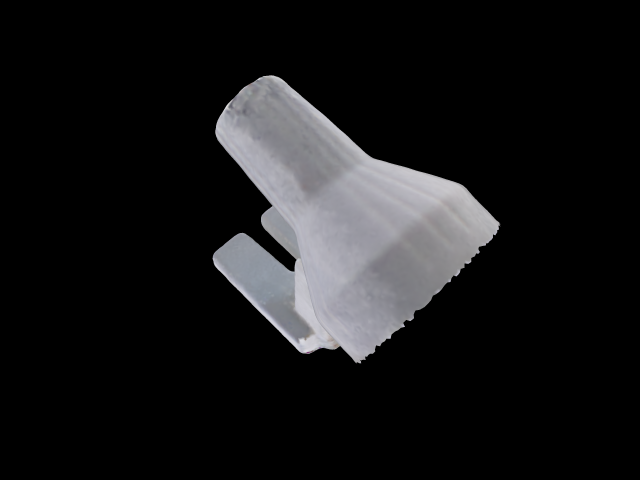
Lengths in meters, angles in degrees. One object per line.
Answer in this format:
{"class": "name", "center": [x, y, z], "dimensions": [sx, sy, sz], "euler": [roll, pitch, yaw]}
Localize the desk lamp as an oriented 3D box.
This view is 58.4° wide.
{"class": "desk lamp", "center": [0.004, 0.001, 0.400], "dimensions": [0.202, 0.214, 0.118], "euler": [39, 66, 22]}
